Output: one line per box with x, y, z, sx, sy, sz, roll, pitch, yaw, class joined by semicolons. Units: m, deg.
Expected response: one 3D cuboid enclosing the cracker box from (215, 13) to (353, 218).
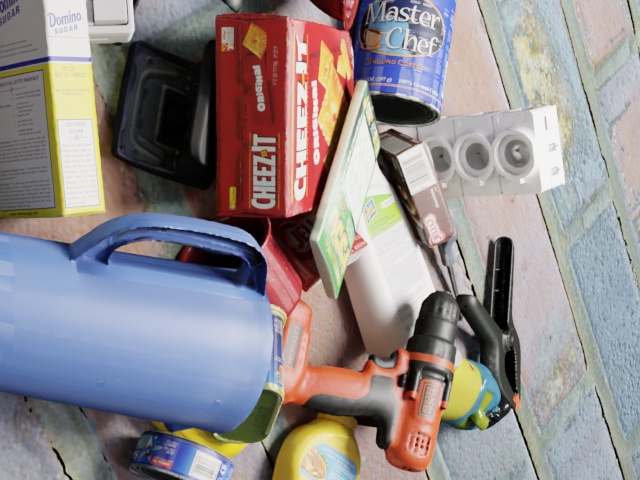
-0.026;-0.111;0.950;0.213;0.072;0.164;-27;118;-73;cracker box

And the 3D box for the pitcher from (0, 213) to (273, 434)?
-0.161;0.057;0.797;0.242;0.145;0.149;15;71;-34;pitcher

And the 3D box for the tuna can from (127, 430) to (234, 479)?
-0.117;0.192;0.904;0.086;0.086;0.033;40;60;-40;tuna can

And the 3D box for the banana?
-0.120;0.147;0.942;0.197;0.037;0.069;44;30;-42;banana

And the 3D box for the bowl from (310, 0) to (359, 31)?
0.012;-0.277;0.979;0.162;0.055;0.162;11;89;-85;bowl

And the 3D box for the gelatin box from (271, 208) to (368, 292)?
-0.007;0.001;1.042;0.073;0.030;0.089;48;44;12;gelatin box

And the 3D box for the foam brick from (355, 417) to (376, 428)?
0.070;0.167;1.117;0.051;0.078;0.053;-8;95;-49;foam brick

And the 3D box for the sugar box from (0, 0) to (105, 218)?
-0.210;-0.105;0.799;0.048;0.094;0.176;-5;94;-48;sugar box

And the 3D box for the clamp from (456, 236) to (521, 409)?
0.219;0.110;1.306;0.164;0.036;0.210;-52;133;-47;clamp

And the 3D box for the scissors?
0.149;0.018;1.211;0.016;0.096;0.202;-22;108;-5;scissors

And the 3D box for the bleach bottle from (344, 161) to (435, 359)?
0.058;-0.007;1.119;0.102;0.068;0.251;-33;111;-46;bleach bottle

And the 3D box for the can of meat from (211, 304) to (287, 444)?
-0.063;0.117;0.924;0.057;0.102;0.084;7;49;-10;can of meat

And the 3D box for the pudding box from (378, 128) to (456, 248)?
0.097;-0.056;1.138;0.039;0.090;0.113;-25;112;-12;pudding box

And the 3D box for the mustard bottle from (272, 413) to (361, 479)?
-0.007;0.240;1.046;0.096;0.058;0.191;39;62;-34;mustard bottle

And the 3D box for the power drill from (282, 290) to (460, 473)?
0.042;0.115;1.037;0.187;0.057;0.184;18;68;-11;power drill

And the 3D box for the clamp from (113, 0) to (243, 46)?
-0.126;-0.252;0.886;0.039;0.120;0.171;-4;90;-84;clamp

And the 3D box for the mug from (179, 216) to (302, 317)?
-0.076;0.039;0.957;0.117;0.093;0.081;-42;127;-13;mug

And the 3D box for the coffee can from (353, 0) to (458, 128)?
0.086;-0.200;1.119;0.102;0.103;0.140;20;75;-46;coffee can
